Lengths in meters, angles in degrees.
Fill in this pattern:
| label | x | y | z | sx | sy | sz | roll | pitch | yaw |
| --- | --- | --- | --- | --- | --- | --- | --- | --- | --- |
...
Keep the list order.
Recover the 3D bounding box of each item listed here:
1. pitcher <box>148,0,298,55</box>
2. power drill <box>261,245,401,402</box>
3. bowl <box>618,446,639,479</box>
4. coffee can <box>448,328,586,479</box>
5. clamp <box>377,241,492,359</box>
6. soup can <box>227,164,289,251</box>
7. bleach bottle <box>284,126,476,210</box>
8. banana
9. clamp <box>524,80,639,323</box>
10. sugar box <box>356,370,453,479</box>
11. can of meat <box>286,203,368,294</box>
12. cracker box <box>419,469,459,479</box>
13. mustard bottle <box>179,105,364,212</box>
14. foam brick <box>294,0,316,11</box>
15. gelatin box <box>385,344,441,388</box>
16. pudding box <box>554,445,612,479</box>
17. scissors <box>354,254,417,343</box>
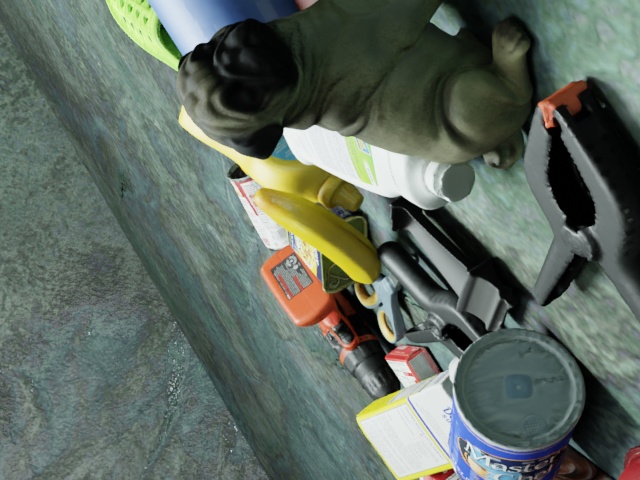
| label | x | y | z | sx | sy | sz | roll | pitch | yaw |
| --- | --- | --- | --- | --- | --- | --- | --- | --- | --- |
| pitcher | -0.099 | -0.250 | 0.801 | 0.243 | 0.145 | 0.149 | 60 | -162 | -8 |
| power drill | 0.015 | 0.096 | 1.235 | 0.185 | 0.057 | 0.187 | 53 | -179 | 36 |
| bowl | 0.274 | 0.239 | 0.816 | 0.162 | 0.055 | 0.162 | 51 | 164 | 20 |
| coffee can | 0.160 | 0.150 | 0.893 | 0.103 | 0.102 | 0.140 | 49 | 164 | 27 |
| clamp | 0.119 | 0.080 | 1.000 | 0.172 | 0.039 | 0.120 | 40 | 161 | 46 |
| soup can | -0.054 | -0.047 | 1.227 | 0.102 | 0.068 | 0.069 | 62 | 164 | -24 |
| bleach bottle | 0.043 | -0.076 | 0.830 | 0.251 | 0.068 | 0.102 | 39 | 158 | 57 |
| banana | 0.011 | 0.004 | 1.017 | 0.070 | 0.037 | 0.197 | 3 | 158 | 31 |
| clamp | 0.177 | 0.001 | 0.653 | 0.165 | 0.036 | 0.210 | 39 | 157 | 47 |
| sugar box | 0.118 | 0.199 | 1.140 | 0.093 | 0.048 | 0.177 | 54 | 143 | -1 |
| can of meat | 0.004 | -0.007 | 1.133 | 0.084 | 0.057 | 0.102 | 49 | 156 | 36 |
| cracker box | 0.206 | 0.333 | 1.197 | 0.214 | 0.072 | 0.164 | 33 | 152 | 59 |
| mustard bottle | -0.036 | -0.088 | 1.017 | 0.192 | 0.096 | 0.058 | 37 | 131 | 19 |
| foam brick | 0.023 | -0.161 | 0.774 | 0.053 | 0.051 | 0.078 | 31 | 151 | 57 |
| gelatin box | 0.117 | 0.160 | 1.195 | 0.089 | 0.030 | 0.073 | 57 | 167 | -5 |
| pudding box | 0.207 | 0.232 | 0.941 | 0.114 | 0.090 | 0.039 | 37 | 157 | 54 |
| scissors | 0.081 | 0.064 | 1.120 | 0.096 | 0.016 | 0.202 | 64 | 163 | -3 |
